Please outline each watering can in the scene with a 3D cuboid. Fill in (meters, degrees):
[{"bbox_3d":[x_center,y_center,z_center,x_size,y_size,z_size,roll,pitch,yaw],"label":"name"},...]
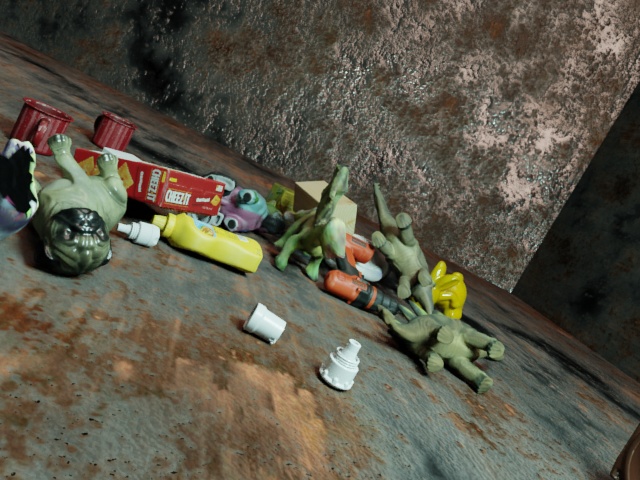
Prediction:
[{"bbox_3d":[0.059,0.018,1.389,0.223,0.103,0.353,17,16,-43],"label":"watering can"}]

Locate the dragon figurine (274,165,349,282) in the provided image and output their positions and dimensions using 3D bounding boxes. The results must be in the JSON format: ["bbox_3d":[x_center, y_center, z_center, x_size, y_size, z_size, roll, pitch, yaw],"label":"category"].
[{"bbox_3d":[0.003,-0.057,1.134,0.121,0.239,0.419,27,24,-18],"label":"dragon figurine"}]

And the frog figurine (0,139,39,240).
[{"bbox_3d":[-0.392,-0.049,0.538,0.159,0.120,0.140,-9,34,3],"label":"frog figurine"}]
